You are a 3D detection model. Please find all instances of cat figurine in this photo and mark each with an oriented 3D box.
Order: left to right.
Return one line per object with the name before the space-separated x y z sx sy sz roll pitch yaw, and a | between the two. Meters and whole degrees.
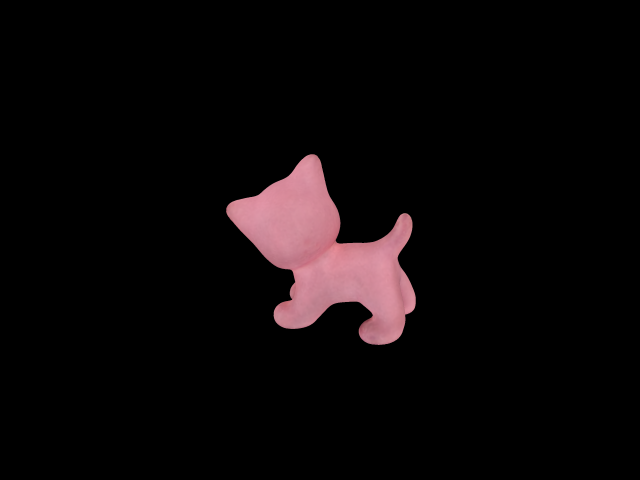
cat figurine | 0.004 0.001 0.400 0.127 0.118 0.067 6 23 14
